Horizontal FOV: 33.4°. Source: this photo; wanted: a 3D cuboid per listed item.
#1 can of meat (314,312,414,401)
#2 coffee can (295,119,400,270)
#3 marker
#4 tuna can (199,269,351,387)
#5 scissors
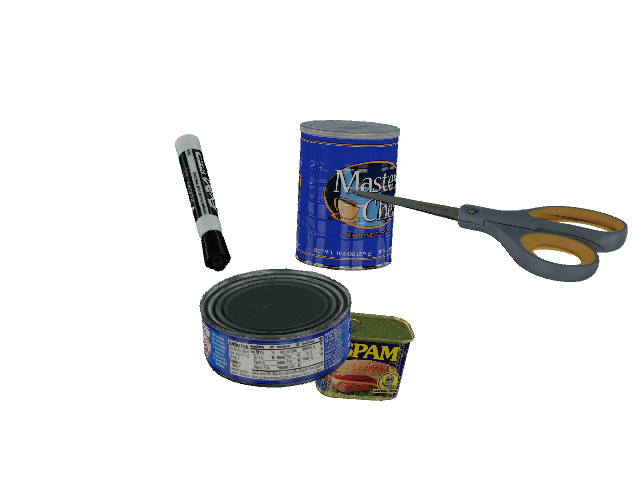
[{"bbox_3d":[0.048,0.133,1.217,0.102,0.084,0.057,6,24,-12],"label":"can of meat"},{"bbox_3d":[0.027,-0.049,1.106,0.103,0.140,0.103,3,13,-1],"label":"coffee can"},{"bbox_3d":[-0.086,-0.028,0.780,0.020,0.121,0.020,-12,-35,-9],"label":"marker"},{"bbox_3d":[-0.025,0.049,0.607,0.086,0.034,0.086,-2,23,0],"label":"tuna can"},{"bbox_3d":[0.113,-0.006,0.753,0.202,0.016,0.096,5,30,11],"label":"scissors"}]
